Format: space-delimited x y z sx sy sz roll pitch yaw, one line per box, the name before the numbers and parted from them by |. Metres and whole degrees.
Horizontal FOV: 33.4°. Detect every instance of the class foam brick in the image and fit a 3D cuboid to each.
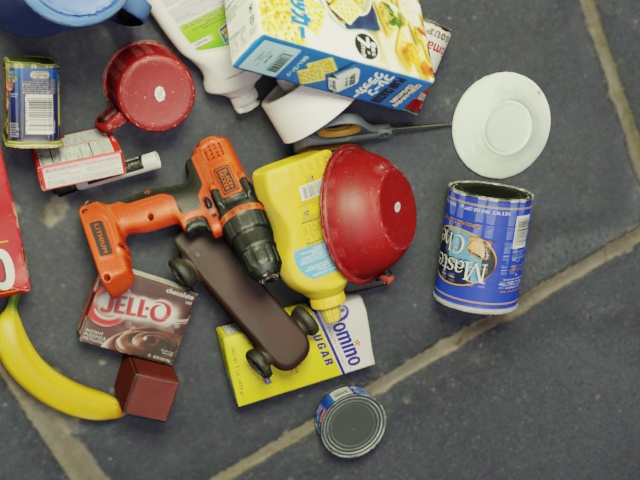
foam brick | -0.198 0.164 1.210 0.051 0.078 0.053 15 102 -22

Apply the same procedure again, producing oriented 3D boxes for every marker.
marker | -0.230 -0.070 1.143 0.121 0.020 0.020 -15 111 6

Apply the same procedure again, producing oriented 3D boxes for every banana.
banana | -0.301 0.147 1.193 0.069 0.037 0.197 -38 113 -3

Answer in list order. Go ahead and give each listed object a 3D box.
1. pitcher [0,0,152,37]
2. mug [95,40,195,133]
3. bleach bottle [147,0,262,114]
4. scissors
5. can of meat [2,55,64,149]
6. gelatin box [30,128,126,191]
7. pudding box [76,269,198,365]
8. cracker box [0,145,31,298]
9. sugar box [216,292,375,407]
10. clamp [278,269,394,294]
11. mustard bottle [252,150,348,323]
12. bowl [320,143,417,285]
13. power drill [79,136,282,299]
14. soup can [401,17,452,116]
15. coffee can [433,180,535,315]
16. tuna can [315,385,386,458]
pitcher | -0.237 -0.248 0.985 0.149 0.243 0.145 -22 110 -18
mug | -0.187 -0.152 1.117 0.117 0.082 0.093 -36 113 -5
bleach bottle | -0.135 -0.244 1.118 0.102 0.068 0.251 -24 116 4
scissors | 0.068 -0.130 1.210 0.201 0.096 0.016 -12 77 -12
can of meat | -0.291 -0.141 1.077 0.057 0.102 0.084 -2 104 -18
gelatin box | -0.254 -0.085 1.118 0.089 0.073 0.030 -14 121 -14
pudding box | -0.206 0.082 1.203 0.113 0.039 0.090 18 98 -23
cracker box | -0.397 -0.036 1.088 0.164 0.072 0.214 -12 110 -14
sugar box | -0.027 0.127 1.271 0.176 0.048 0.093 -16 110 -12
clamp | 0.002 0.023 1.255 0.171 0.039 0.120 32 101 -16
mustard bottle | -0.008 0.001 1.193 0.096 0.058 0.191 -23 104 -33
bowl | 0.064 -0.032 1.197 0.161 0.055 0.162 16 72 -57
power drill | -0.149 -0.007 1.138 0.187 0.184 0.057 -22 153 -7
soup can | 0.099 -0.199 1.203 0.068 0.069 0.102 19 98 -22
coffee can | 0.195 0.007 1.276 0.102 0.103 0.140 1 105 -18
tuna can | 0.037 0.225 1.327 0.086 0.034 0.086 -5 107 -17
